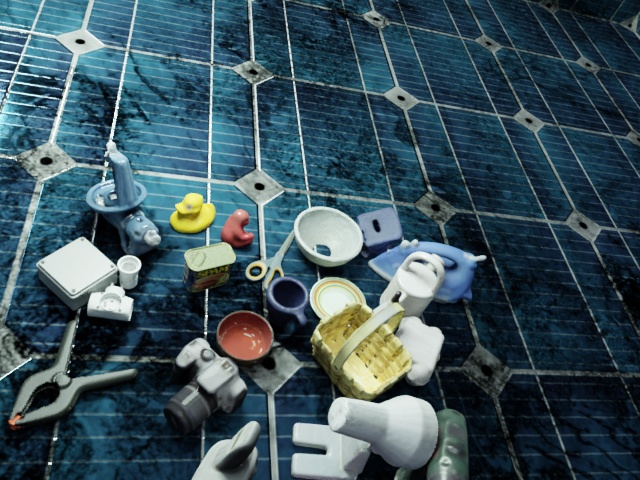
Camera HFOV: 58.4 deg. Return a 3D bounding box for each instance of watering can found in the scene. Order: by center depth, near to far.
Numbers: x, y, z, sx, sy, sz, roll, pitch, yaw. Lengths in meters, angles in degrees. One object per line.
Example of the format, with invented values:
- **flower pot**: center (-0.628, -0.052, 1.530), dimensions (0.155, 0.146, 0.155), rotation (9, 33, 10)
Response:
- **watering can**: center (0.214, 0.093, 1.273), dimensions (0.101, 0.194, 0.173), rotation (24, 47, 1)

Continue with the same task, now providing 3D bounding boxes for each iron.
- **iron**: center (0.257, 0.053, 1.360), dimensions (0.258, 0.141, 0.118), rotation (16, 47, -7)

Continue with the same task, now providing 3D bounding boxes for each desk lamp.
- **desk lamp**: center (0.072, 0.342, 0.991), dimensions (0.203, 0.213, 0.118), rotation (9, 48, -13)

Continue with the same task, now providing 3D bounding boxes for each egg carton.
- **egg carton**: center (0.204, 0.238, 1.229), dimensions (0.107, 0.069, 0.150), rotation (28, 47, 4)

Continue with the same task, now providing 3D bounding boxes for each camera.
- **camera**: center (-0.220, 0.265, 1.025), dimensions (0.143, 0.101, 0.137), rotation (40, 49, 15)

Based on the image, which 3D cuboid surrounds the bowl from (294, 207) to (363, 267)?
- **bowl**: center (0.012, 0.005, 1.355), dimensions (0.168, 0.074, 0.167), rotation (11, 48, -12)

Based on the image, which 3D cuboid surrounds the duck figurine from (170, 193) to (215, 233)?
- **duck figurine**: center (-0.285, -0.070, 1.300), dimensions (0.105, 0.086, 0.077), rotation (-18, 59, -32)

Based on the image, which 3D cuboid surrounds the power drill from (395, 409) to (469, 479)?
- **power drill**: center (0.192, 0.415, 0.977), dimensions (0.075, 0.208, 0.230), rotation (22, 47, 0)

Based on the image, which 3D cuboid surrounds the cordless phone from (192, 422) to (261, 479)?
- **cordless phone**: center (-0.150, 0.369, 0.904), dimensions (0.094, 0.185, 0.148), rotation (24, 47, 1)

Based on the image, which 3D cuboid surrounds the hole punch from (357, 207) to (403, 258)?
- **hole punch**: center (0.142, -0.021, 1.414), dimensions (0.101, 0.091, 0.108), rotation (1, 51, -20)

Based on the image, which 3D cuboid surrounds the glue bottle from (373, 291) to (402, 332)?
- **glue bottle**: center (0.137, 0.159, 1.201), dimensions (0.078, 0.173, 0.037), rotation (-1, 51, -21)

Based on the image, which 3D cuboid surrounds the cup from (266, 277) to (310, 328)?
- **cup**: center (-0.067, 0.147, 1.188), dimensions (0.092, 0.095, 0.117), rotation (-17, 58, -31)

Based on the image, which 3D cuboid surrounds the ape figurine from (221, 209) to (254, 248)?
- **ape figurine**: center (-0.184, -0.032, 1.300), dimensions (0.076, 0.092, 0.077), rotation (-8, 54, -26)

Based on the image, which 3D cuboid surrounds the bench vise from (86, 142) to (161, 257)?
- **bench vise**: center (-0.389, -0.086, 1.182), dimensions (0.207, 0.219, 0.122), rotation (31, 47, 7)
